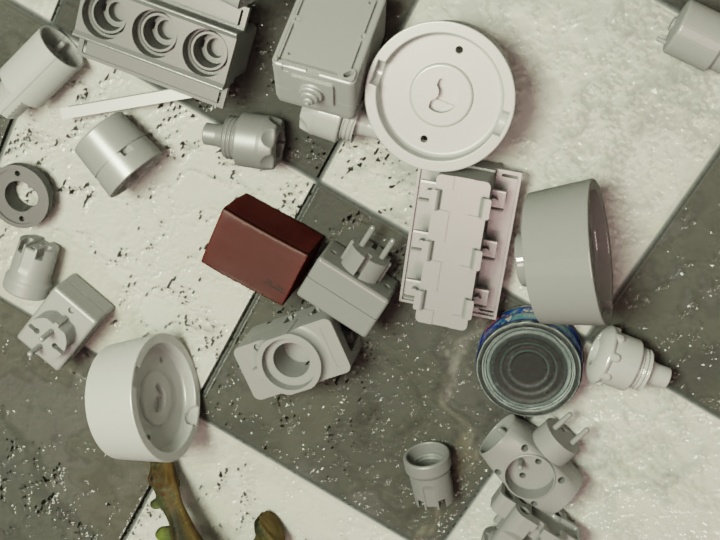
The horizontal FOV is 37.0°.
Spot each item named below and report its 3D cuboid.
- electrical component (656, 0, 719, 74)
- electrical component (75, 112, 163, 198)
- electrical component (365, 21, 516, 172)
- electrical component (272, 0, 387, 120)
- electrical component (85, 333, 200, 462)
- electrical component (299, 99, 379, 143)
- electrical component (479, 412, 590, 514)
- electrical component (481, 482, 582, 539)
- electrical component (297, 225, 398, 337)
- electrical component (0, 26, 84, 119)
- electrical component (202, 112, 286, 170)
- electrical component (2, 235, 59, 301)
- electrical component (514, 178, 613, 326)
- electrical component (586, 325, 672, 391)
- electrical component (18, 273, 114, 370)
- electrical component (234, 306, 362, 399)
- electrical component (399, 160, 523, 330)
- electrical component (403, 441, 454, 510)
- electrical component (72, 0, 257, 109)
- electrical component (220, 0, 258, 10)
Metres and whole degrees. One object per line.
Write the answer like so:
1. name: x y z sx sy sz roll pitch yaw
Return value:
1. electrical component: 0.249 -0.157 0.751 0.078 0.040 0.040 26 113 2
2. electrical component: -0.195 -0.094 0.866 0.055 0.055 0.047 -40 93 22
3. electrical component: 0.062 -0.132 0.791 0.108 0.060 0.108 4 110 11
4. electrical component: -0.023 -0.154 0.783 0.062 0.061 0.096 16 68 6
5. electrical component: -0.189 0.110 0.911 0.060 0.108 0.108 -7 108 21
6. electrical component: -0.012 -0.117 0.822 0.062 0.043 0.043 20 112 4
7. electrical component: 0.152 0.148 0.879 0.077 0.044 0.079 41 113 -4
8. electrical component: 0.137 0.223 0.903 0.078 0.058 0.057 31 110 0
9. electrical component: 0.000 0.000 0.859 0.066 0.047 0.076 33 113 0
10. electrical component: -0.266 -0.153 0.865 0.081 0.043 0.043 -37 98 21
11. electrical component: -0.092 -0.103 0.845 0.062 0.043 0.043 10 111 10
12. electrical component: -0.282 -0.002 0.927 0.040 0.040 0.046 23 107 4
13. electrical component: 0.148 -0.010 0.793 0.060 0.108 0.108 -6 108 21
14. electrical component: 0.212 0.074 0.841 0.062 0.048 0.048 21 113 -2
15. electrical component: -0.260 0.051 0.920 0.047 0.076 0.065 41 112 -4
16. electrical component: -0.052 0.067 0.890 0.089 0.055 0.050 -19 104 18
17. electrical component: 0.074 -0.021 0.826 0.079 0.063 0.121 11 111 9
18. electrical component: 0.060 0.175 0.914 0.040 0.040 0.046 -5 114 14
19. electrical component: -0.145 -0.183 0.817 0.121 0.063 0.078 21 113 5
20. electrical component: -0.085 -0.236 0.758 0.057 0.113 0.078 26 113 -1
